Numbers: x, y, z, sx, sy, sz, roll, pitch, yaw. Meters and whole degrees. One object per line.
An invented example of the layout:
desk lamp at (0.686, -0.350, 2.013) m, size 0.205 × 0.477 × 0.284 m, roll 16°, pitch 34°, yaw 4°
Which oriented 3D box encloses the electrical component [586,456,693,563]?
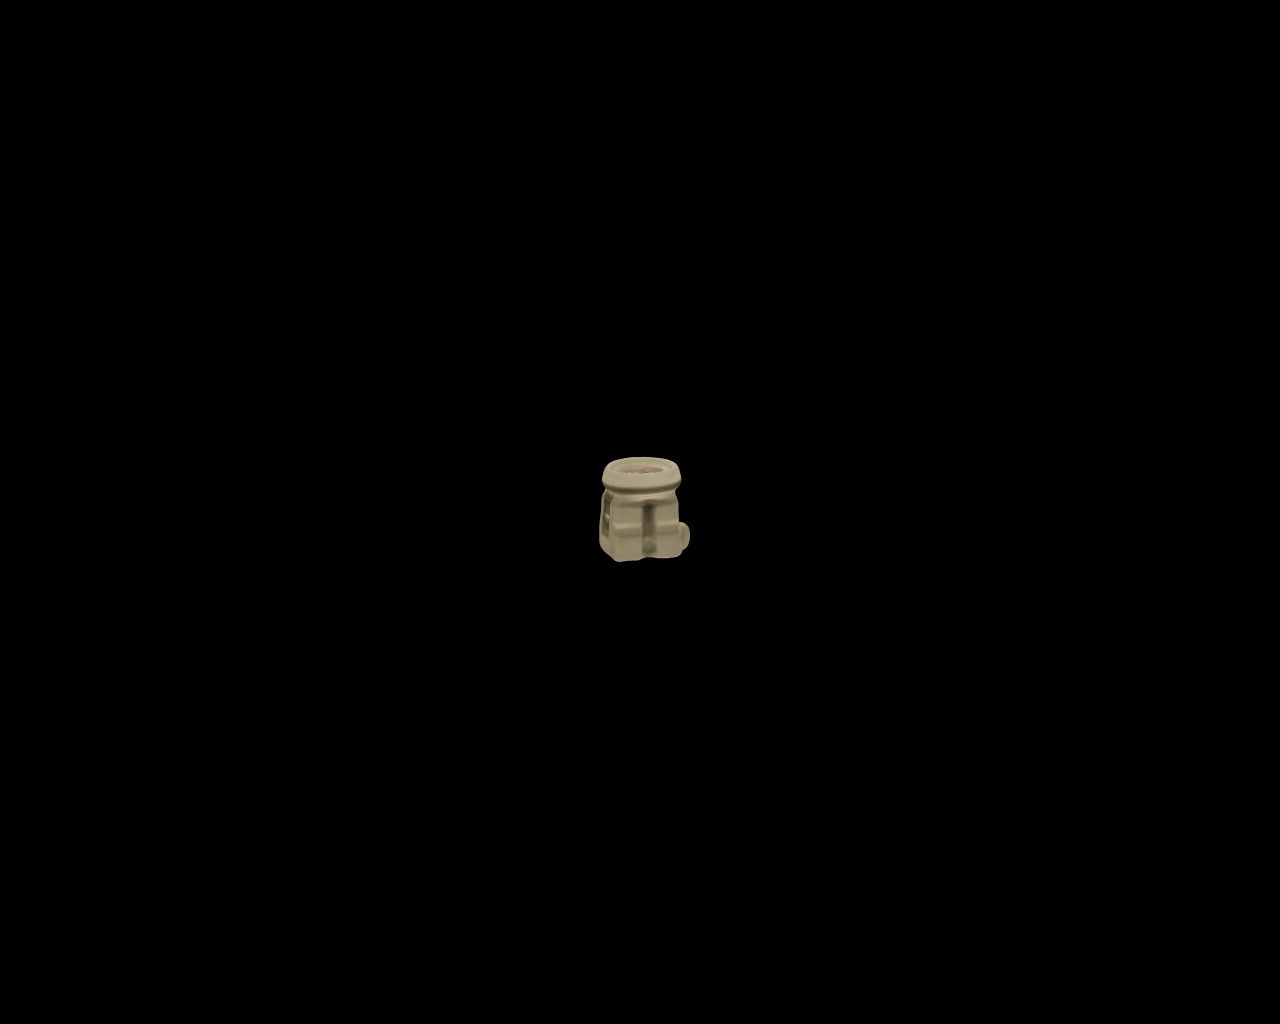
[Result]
electrical component at (0.001, -0.003, 0.650) m, size 0.066 × 0.055 × 0.048 m, roll -5°, pitch 16°, yaw -18°
